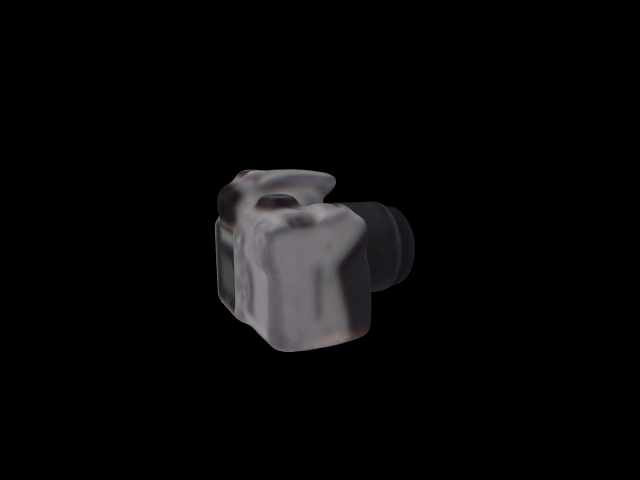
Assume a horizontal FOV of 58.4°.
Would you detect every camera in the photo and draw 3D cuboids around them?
[{"bbox_3d":[0.004,0.001,0.400,0.137,0.101,0.142,-5,11,-24],"label":"camera"}]
